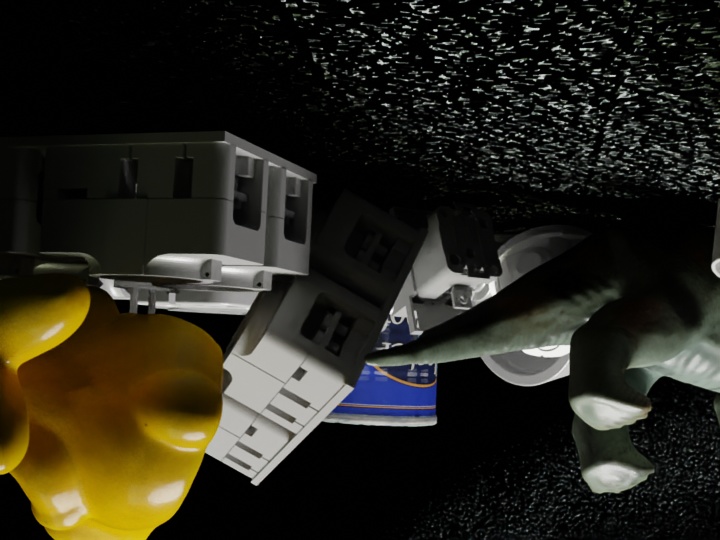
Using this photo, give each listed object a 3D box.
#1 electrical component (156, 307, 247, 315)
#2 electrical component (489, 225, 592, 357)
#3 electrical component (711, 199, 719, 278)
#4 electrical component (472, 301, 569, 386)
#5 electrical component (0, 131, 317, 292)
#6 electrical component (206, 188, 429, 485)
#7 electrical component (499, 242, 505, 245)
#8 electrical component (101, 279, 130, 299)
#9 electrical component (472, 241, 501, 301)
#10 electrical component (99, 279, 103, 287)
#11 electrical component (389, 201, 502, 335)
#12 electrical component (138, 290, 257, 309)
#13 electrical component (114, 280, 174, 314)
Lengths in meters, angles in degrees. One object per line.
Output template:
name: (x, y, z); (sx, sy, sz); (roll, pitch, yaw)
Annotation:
electrical component: (-0.135, 0.011, 0.995); (0.109, 0.056, 0.109); (4, 175, -20)
electrical component: (0.126, 0.014, 0.698); (0.080, 0.051, 0.080); (-2, 135, -2)
electrical component: (0.230, -0.017, 0.543); (0.099, 0.064, 0.099); (15, 170, 3)
electrical component: (0.143, 0.033, 0.828); (0.060, 0.108, 0.108); (-1, 179, -43)
electrical component: (-0.128, -0.024, 0.519); (0.186, 0.060, 0.105); (1, 175, 19)
electrical component: (-0.040, 0.043, 0.630); (0.060, 0.105, 0.186); (30, 147, -5)
electrical component: (0.117, -0.001, 0.766); (0.048, 0.048, 0.062); (5, 173, -32)
electrical component: (-0.216, -0.001, 0.926); (0.056, 0.050, 0.089); (1, 176, 24)
electrical component: (0.066, -0.002, 0.738); (0.055, 0.048, 0.066); (-3, -140, -26)
electrical component: (-0.184, 0.039, 0.680); (0.060, 0.186, 0.105); (-40, 174, 0)
electrical component: (0.048, -0.004, 0.629); (0.042, 0.081, 0.064); (5, 152, -31)
electrical component: (-0.120, -0.003, 0.797); (0.095, 0.059, 0.054); (0, 175, 31)
electrical component: (-0.132, -0.006, 0.665); (0.052, 0.073, 0.138); (1, 175, 24)
